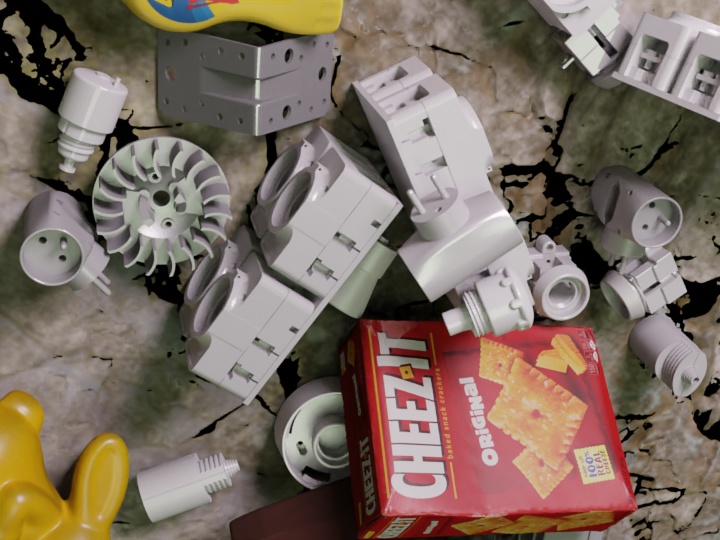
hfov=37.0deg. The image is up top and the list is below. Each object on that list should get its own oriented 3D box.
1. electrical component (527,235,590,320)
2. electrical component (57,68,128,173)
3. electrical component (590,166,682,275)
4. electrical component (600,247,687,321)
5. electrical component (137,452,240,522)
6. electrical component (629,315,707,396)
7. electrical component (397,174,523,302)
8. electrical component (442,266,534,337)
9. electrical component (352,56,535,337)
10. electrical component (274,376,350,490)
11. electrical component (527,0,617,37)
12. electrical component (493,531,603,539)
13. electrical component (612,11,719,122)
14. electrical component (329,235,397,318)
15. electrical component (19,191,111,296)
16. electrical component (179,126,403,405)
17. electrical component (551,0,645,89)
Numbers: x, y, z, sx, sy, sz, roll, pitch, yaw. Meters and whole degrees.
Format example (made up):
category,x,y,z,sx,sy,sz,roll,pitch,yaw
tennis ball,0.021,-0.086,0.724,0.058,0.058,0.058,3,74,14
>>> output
category,x,y,z,sx,sy,sz,roll,pitch,yaw
electrical component,0.161,0.012,0.894,0.048,0.055,0.066,-5,115,-12
electrical component,-0.194,-0.106,0.759,0.040,0.040,0.078,20,108,-21
electrical component,0.219,-0.036,0.875,0.043,0.077,0.079,5,113,-17
electrical component,0.241,0.011,0.921,0.055,0.048,0.066,-34,118,-6
electrical component,-0.140,0.177,0.900,0.081,0.043,0.043,-19,117,-5
electrical component,0.273,0.076,0.938,0.043,0.081,0.043,-5,115,-12
electrical component,0.060,-0.029,0.736,0.077,0.043,0.079,-33,117,2
electrical component,0.090,0.028,0.771,0.062,0.048,0.048,-22,117,3
electrical component,0.067,-0.058,0.811,0.060,0.105,0.186,-26,118,-2
electrical component,-0.023,0.140,0.915,0.099,0.064,0.099,-2,102,-7
electrical component,0.175,-0.255,0.773,0.150,0.061,0.089,-45,116,8
electrical component,0.167,0.238,0.970,0.056,0.108,0.108,1,114,-12
electrical component,0.298,-0.136,0.807,0.186,0.105,0.060,10,109,-37
electrical component,0.000,0.000,0.857,0.044,0.044,0.065,30,99,-24
electrical component,-0.209,-0.012,0.777,0.043,0.077,0.079,-40,117,5
electrical component,-0.061,-0.009,0.801,0.060,0.105,0.186,33,102,-25
electrical component,0.184,-0.172,0.823,0.066,0.048,0.055,-44,111,10
